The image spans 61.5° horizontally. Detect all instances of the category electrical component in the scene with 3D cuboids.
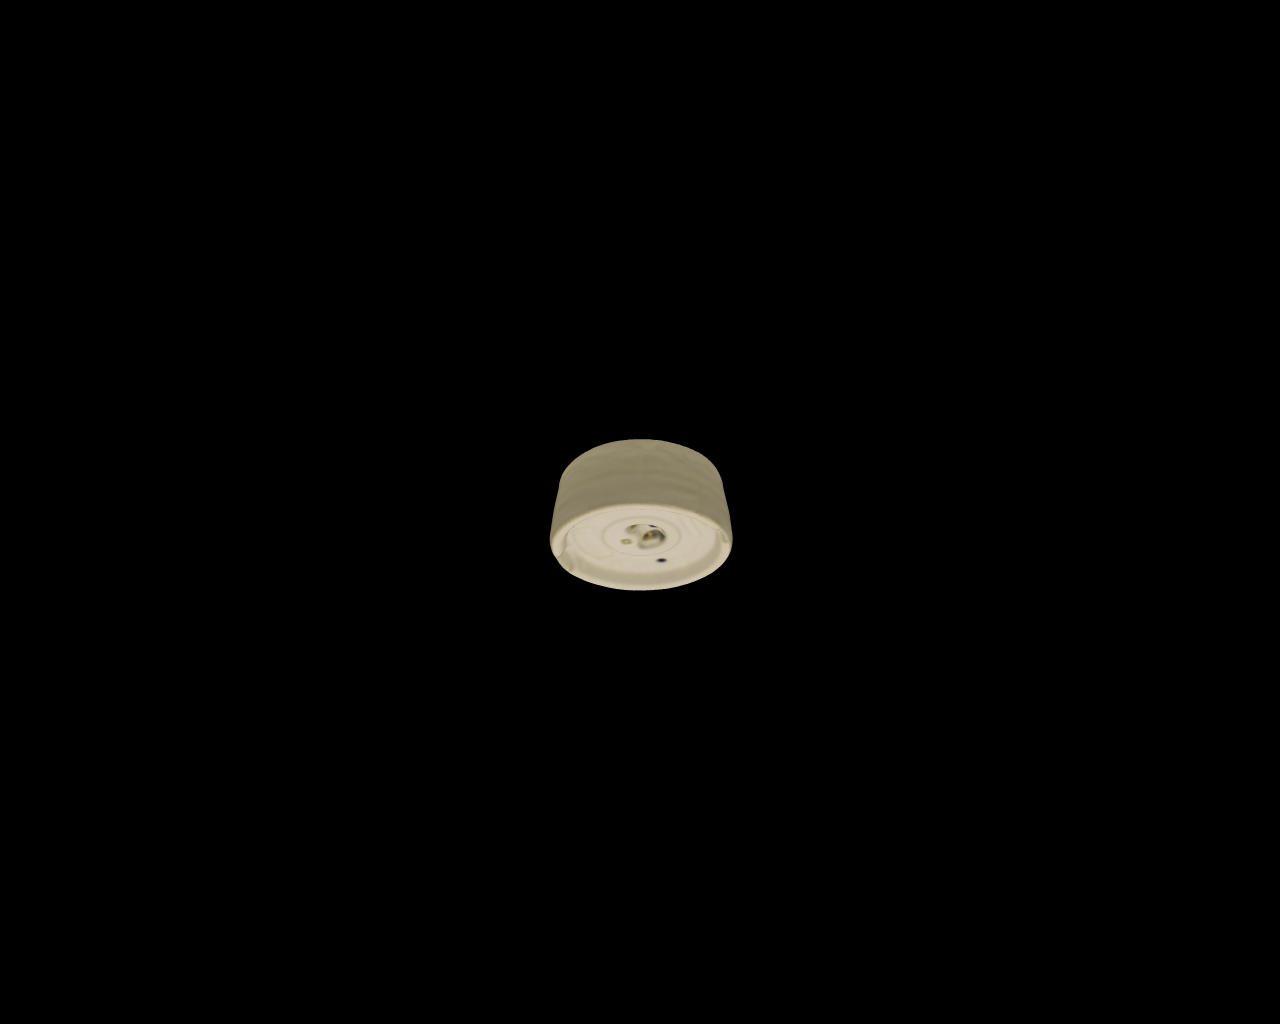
[{"bbox_3d":[0.001,-0.003,0.650,0.108,0.060,0.108,0,-31,0],"label":"electrical component"}]
